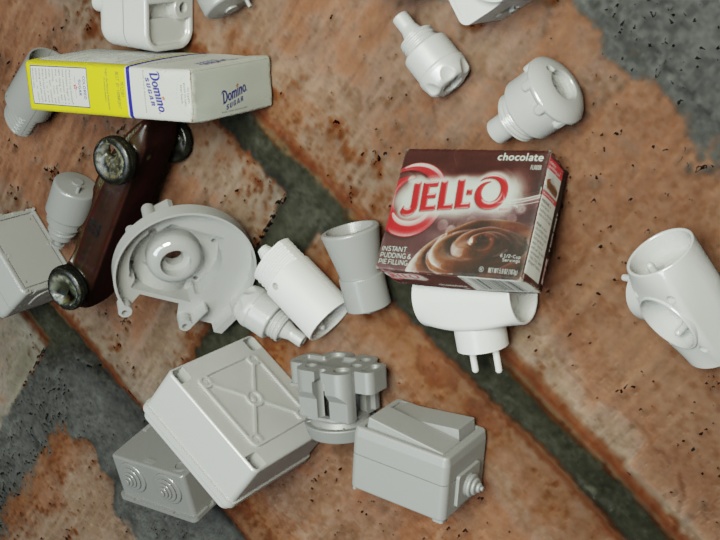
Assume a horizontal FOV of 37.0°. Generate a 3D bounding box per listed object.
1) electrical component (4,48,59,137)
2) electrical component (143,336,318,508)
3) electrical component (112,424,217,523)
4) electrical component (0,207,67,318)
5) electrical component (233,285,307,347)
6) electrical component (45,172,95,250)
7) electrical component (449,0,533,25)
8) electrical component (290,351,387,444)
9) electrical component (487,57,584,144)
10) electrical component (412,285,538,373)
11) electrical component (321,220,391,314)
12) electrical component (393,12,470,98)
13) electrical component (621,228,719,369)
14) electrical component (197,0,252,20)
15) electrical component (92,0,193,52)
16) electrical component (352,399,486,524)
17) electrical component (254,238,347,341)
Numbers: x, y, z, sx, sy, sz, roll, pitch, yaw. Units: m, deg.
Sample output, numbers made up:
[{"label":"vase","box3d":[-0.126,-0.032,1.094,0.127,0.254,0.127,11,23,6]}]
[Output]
[{"label":"electrical component","box3d":[-0.290,-0.154,0.954,0.043,0.043,0.081,53,127,9]},{"label":"electrical component","box3d":[-0.098,0.120,0.866,0.108,0.109,0.056,46,123,14]},{"label":"electrical component","box3d":[-0.151,0.162,0.924,0.100,0.100,0.048,9,122,33]},{"label":"electrical component","box3d":[-0.328,-0.011,1.016,0.061,0.062,0.096,-38,82,37]},{"label":"electrical component","box3d":[-0.070,0.041,0.868,0.061,0.035,0.035,33,122,12]},{"label":"electrical component","box3d":[-0.264,-0.052,0.970,0.040,0.040,0.078,40,124,19]},{"label":"electrical component","box3d":[0.096,-0.194,0.660,0.089,0.056,0.050,-27,88,38]},{"label":"electrical component","box3d":[-0.016,0.099,0.834,0.078,0.058,0.057,5,105,34]},{"label":"electrical component","box3d":[0.108,-0.103,0.689,0.062,0.048,0.048,-33,85,45]},{"label":"electrical component","box3d":[0.083,0.034,0.750,0.077,0.044,0.079,-3,103,36]},{"label":"electrical component","box3d":[0.000,0.000,0.801,0.044,0.044,0.065,-3,108,36]},{"label":"electrical component","box3d":[0.044,-0.148,0.725,0.061,0.035,0.035,54,127,12]},{"label":"electrical component","box3d":[0.191,0.016,0.662,0.077,0.044,0.079,52,165,-20]},{"label":"electrical component","box3d":[-0.112,-0.225,0.806,0.040,0.040,0.078,-29,87,38]},{"label":"electrical component","box3d":[-0.170,-0.223,0.840,0.059,0.054,0.095,16,113,31]},{"label":"electrical component","box3d":[0.050,0.138,0.796,0.096,0.062,0.061,15,113,31]},{"label":"electrical component","box3d":[-0.050,0.011,0.837,0.081,0.043,0.043,46,125,15]}]
